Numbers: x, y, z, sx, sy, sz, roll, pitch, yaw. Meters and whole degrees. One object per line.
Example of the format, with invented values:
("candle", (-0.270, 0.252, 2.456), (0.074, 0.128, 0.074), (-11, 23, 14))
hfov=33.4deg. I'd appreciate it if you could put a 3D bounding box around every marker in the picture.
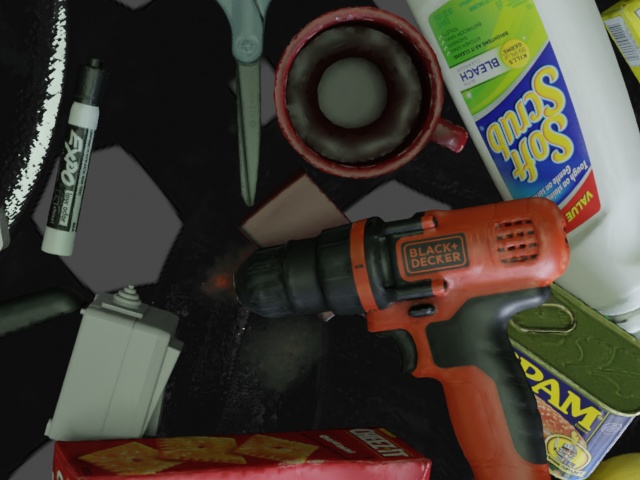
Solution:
("marker", (-0.148, -0.051, 0.647), (0.020, 0.020, 0.121), (12, 96, -4))

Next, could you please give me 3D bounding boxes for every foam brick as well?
("foam brick", (-0.004, 0.001, 0.641), (0.051, 0.053, 0.078), (-42, 98, 3))

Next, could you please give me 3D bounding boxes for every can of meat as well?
("can of meat", (0.136, 0.083, 0.627), (0.102, 0.057, 0.084), (35, 139, 17))

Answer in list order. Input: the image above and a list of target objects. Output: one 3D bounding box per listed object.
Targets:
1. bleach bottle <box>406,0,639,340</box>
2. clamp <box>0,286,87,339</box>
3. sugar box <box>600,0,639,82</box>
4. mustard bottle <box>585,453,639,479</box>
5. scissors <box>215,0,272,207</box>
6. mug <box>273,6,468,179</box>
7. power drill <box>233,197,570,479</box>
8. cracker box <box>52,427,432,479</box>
("bleach bottle", (0.143, -0.059, 0.614), (0.103, 0.067, 0.251), (-22, 97, 42))
("clamp", (-0.258, 0.092, 0.651), (0.210, 0.036, 0.164), (11, 97, -1))
("sugar box", (0.268, -0.147, 0.636), (0.176, 0.048, 0.093), (-34, 99, -1))
("mustard bottle", (0.186, 0.185, 0.667), (0.191, 0.058, 0.096), (-17, 99, 0))
("scissors", (-0.061, -0.128, 0.642), (0.096, 0.016, 0.202), (15, 96, -2))
("mug", (0.031, -0.080, 0.617), (0.117, 0.081, 0.093), (21, 96, -4))
("power drill", (0.051, 0.078, 0.572), (0.185, 0.057, 0.187), (-10, 88, 17))
("cracker box", (-0.048, 0.199, 0.619), (0.213, 0.072, 0.164), (3, 98, -25))
